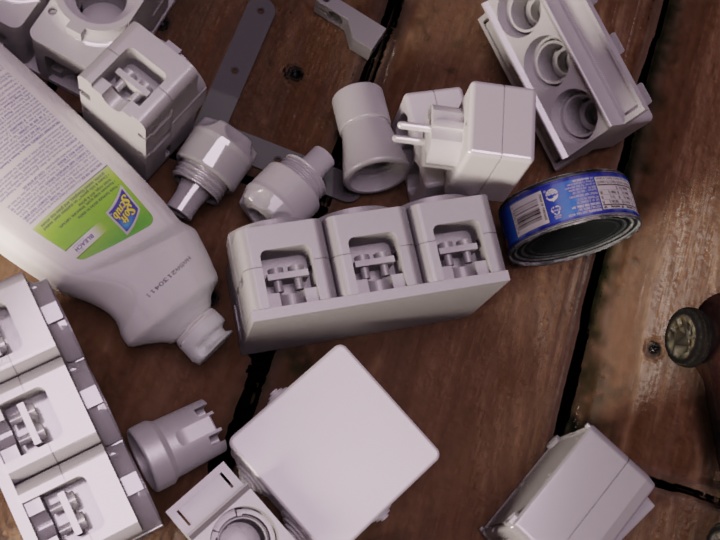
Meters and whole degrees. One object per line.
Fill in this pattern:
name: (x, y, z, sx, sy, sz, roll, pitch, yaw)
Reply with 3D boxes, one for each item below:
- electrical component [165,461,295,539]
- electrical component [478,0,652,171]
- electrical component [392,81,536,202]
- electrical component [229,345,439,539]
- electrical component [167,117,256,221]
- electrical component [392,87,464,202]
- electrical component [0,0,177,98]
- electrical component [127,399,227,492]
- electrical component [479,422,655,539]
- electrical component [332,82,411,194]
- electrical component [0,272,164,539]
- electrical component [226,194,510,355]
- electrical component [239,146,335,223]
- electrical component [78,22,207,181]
electrical component: (-0.067, 0.152, 0.599, 0.042, 0.064, 0.081, -39, 84, -20)
electrical component: (0.142, -0.140, 0.724, 0.063, 0.079, 0.121, -14, 74, -44)
electrical component: (0.058, -0.077, 0.640, 0.077, 0.065, 0.047, 7, 72, -6)
electrical component: (-0.017, 0.107, 0.630, 0.100, 0.048, 0.099, -40, 84, -19)
electrical component: (-0.096, -0.060, 0.669, 0.043, 0.043, 0.062, 32, 76, 0)
electrical component: (0.068, -0.081, 0.704, 0.077, 0.047, 0.065, -9, 74, -12)
electrical component: (-0.165, -0.213, 0.693, 0.105, 0.060, 0.186, 28, 70, -1)
electrical component: (-0.105, 0.100, 0.621, 0.046, 0.040, 0.040, -25, 79, -23)
electrical component: (0.121, 0.148, 0.637, 0.061, 0.061, 0.096, 43, 71, 4)
electrical component: (0.004, -0.088, 0.696, 0.044, 0.044, 0.065, -7, 66, -13)
electrical component: (-0.167, 0.085, 0.585, 0.062, 0.089, 0.150, -25, 80, -13)
electrical component: (0.000, 0.000, 0.644, 0.150, 0.089, 0.061, -9, 75, -13)
electrical component: (-0.042, -0.052, 0.677, 0.043, 0.043, 0.062, 41, 69, 3)
electrical component: (-0.130, -0.102, 0.650, 0.050, 0.089, 0.055, 38, 70, 2)
